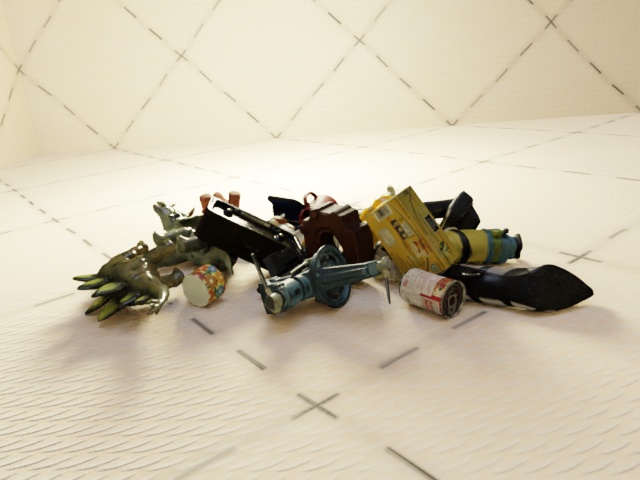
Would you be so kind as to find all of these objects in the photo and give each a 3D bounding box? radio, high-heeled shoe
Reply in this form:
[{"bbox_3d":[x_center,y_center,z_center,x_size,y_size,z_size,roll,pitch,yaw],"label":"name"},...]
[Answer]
[{"bbox_3d":[-0.152,-0.007,1.174,0.229,0.073,0.131,27,14,-16],"label":"radio"},{"bbox_3d":[0.355,0.089,0.993,0.249,0.086,0.145,12,-13,-4],"label":"high-heeled shoe"}]

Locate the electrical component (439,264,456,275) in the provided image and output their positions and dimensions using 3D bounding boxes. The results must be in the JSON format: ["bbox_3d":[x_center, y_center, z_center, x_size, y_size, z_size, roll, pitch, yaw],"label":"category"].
[{"bbox_3d":[0.265,0.068,1.099,0.094,0.021,0.063,4,22,31],"label":"electrical component"}]

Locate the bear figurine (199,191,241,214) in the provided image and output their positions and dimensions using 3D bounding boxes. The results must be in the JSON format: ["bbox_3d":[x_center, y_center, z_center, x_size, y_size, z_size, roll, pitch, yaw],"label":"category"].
[{"bbox_3d":[-0.291,-0.100,1.564,0.120,0.131,0.196,-5,25,-11],"label":"bear figurine"}]

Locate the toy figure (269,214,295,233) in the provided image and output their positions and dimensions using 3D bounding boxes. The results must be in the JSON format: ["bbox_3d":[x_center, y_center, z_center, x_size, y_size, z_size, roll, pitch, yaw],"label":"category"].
[{"bbox_3d":[-0.095,-0.022,1.356,0.064,0.057,0.155,-41,38,-1],"label":"toy figure"}]

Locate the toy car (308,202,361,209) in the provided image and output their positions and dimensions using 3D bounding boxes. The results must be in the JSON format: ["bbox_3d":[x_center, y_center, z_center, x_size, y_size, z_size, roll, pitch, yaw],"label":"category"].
[{"bbox_3d":[0.039,-0.074,1.512,0.202,0.053,0.089,14,9,42],"label":"toy car"}]

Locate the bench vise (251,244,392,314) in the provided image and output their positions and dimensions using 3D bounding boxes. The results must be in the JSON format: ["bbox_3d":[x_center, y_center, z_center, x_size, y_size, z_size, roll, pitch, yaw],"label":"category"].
[{"bbox_3d":[0.011,0.071,0.983,0.241,0.128,0.223,-14,-7,33],"label":"bench vise"}]

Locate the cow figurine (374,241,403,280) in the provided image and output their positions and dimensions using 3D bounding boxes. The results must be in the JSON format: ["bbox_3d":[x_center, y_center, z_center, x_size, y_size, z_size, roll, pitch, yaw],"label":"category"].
[{"bbox_3d":[0.178,0.018,1.151,0.068,0.098,0.167,5,21,43],"label":"cow figurine"}]

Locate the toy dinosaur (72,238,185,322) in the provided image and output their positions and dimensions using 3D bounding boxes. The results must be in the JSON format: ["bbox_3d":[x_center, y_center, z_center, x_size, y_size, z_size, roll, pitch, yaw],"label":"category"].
[{"bbox_3d":[-0.376,0.085,1.082,0.198,0.105,0.472,-33,19,-33],"label":"toy dinosaur"}]

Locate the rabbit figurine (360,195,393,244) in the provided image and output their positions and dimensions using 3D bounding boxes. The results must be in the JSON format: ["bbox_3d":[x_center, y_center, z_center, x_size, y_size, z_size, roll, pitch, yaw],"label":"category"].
[{"bbox_3d":[0.105,-0.019,1.251,0.173,0.121,0.162,-2,26,7],"label":"rabbit figurine"}]

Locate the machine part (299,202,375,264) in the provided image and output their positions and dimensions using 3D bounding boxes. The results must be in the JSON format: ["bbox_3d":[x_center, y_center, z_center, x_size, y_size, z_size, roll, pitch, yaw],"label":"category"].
[{"bbox_3d":[0.034,0.008,1.116,0.180,0.179,0.056,14,31,43],"label":"machine part"}]

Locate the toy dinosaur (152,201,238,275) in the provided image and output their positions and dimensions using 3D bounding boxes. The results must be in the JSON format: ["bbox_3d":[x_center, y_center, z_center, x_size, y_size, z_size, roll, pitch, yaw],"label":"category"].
[{"bbox_3d":[-0.267,0.016,1.259,0.405,0.131,0.192,20,31,38],"label":"toy dinosaur"}]

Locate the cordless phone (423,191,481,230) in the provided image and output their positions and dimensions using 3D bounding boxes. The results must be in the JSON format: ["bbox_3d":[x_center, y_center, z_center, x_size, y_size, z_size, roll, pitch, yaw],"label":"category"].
[{"bbox_3d":[0.249,-0.035,1.206,0.184,0.146,0.089,-6,55,-15],"label":"cordless phone"}]

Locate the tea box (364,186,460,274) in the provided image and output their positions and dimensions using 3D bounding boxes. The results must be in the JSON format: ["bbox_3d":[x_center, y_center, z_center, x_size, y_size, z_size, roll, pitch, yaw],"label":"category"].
[{"bbox_3d":[0.179,-0.007,1.046,0.098,0.169,0.068,-34,2,43],"label":"tea box"}]

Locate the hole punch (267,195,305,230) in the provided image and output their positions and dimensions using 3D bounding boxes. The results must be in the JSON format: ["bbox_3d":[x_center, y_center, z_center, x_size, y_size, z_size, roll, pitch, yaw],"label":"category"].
[{"bbox_3d":[-0.089,-0.059,1.476,0.142,0.092,0.115,7,-12,30],"label":"hole punch"}]

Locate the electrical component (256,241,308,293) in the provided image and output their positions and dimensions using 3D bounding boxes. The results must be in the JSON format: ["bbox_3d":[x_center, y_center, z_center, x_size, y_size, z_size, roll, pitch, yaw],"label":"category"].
[{"bbox_3d":[-0.081,0.060,1.095,0.119,0.048,0.074,-35,-26,9],"label":"electrical component"}]

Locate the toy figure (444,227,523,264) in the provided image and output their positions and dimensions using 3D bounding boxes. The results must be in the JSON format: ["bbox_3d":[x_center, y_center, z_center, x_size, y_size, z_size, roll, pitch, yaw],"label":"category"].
[{"bbox_3d":[0.338,0.012,1.140,0.180,0.082,0.089,3,1,1],"label":"toy figure"}]

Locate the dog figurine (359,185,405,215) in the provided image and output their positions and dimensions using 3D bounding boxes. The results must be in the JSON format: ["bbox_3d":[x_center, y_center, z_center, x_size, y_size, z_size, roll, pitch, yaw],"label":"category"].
[{"bbox_3d":[0.151,-0.041,1.357,0.190,0.121,0.172,-29,24,-21],"label":"dog figurine"}]
